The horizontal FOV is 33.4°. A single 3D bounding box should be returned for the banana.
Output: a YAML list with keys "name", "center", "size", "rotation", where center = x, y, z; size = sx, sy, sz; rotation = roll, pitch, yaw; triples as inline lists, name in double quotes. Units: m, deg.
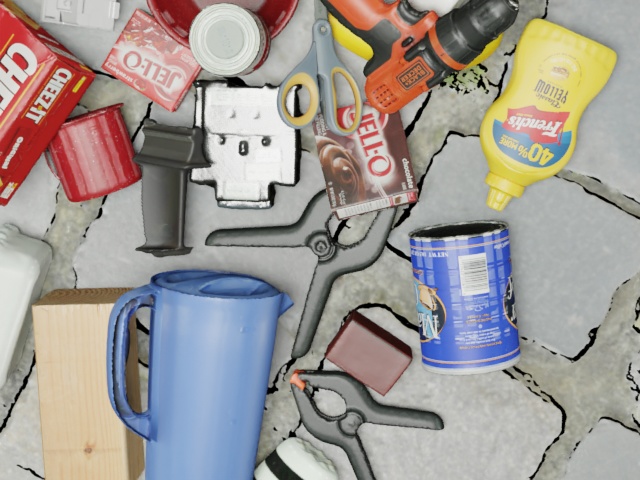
- name: "banana"
  center: [0.100, -0.203, 1.087]
  size: [0.198, 0.037, 0.069]
  rotation: [-1, 74, 2]

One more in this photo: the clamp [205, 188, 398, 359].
- name: "clamp"
  center: [-0.007, 0.001, 1.124]
  size: [0.210, 0.036, 0.164]
  rotation: [-44, 92, 10]

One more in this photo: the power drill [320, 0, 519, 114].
- name: "power drill"
  center: [0.070, -0.228, 0.999]
  size: [0.187, 0.057, 0.185]
  rotation: [49, 130, -9]

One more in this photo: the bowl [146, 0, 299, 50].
- name: "bowl"
  center: [-0.095, -0.266, 1.077]
  size: [0.162, 0.055, 0.162]
  rotation: [1, 99, 4]

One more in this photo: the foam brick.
- name: "foam brick"
  center: [0.052, 0.119, 1.131]
  size: [0.078, 0.053, 0.051]
  rotation: [34, 99, -1]

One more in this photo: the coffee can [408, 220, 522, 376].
- name: "coffee can"
  center: [0.148, 0.057, 1.089]
  size: [0.103, 0.103, 0.140]
  rotation: [-6, 98, 4]

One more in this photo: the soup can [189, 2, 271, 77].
- name: "soup can"
  center: [-0.084, -0.189, 1.009]
  size: [0.068, 0.102, 0.068]
  rotation: [0, 99, 2]

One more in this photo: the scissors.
- name: "scissors"
  center: [-0.014, -0.196, 1.059]
  size: [0.096, 0.016, 0.202]
  rotation: [-18, 92, -17]

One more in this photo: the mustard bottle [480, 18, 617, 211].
- name: "mustard bottle"
  center: [0.216, -0.119, 1.079]
  size: [0.096, 0.058, 0.192]
  rotation: [24, 100, 0]

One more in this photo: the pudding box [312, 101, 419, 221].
- name: "pudding box"
  center: [0.046, -0.084, 1.084]
  size: [0.090, 0.039, 0.113]
  rotation: [-14, 71, 6]

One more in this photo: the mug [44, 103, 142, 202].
- name: "mug"
  center: [-0.243, -0.087, 1.106]
  size: [0.117, 0.093, 0.081]
  rotation: [-8, 105, 36]

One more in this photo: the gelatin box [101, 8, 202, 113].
- name: "gelatin box"
  center: [-0.170, -0.186, 1.108]
  size: [0.089, 0.030, 0.073]
  rotation: [33, 100, -2]

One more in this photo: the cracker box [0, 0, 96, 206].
- name: "cracker box"
  center: [-0.349, -0.164, 1.060]
  size: [0.214, 0.072, 0.164]
  rotation: [41, 100, 25]

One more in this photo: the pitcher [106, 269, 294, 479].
- name: "pitcher"
  center: [-0.124, 0.154, 1.073]
  size: [0.149, 0.144, 0.243]
  rotation: [9, 99, 17]

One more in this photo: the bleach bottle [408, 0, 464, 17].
- name: "bleach bottle"
  center: [0.049, -0.323, 1.052]
  size: [0.251, 0.068, 0.102]
  rotation: [38, 72, 3]

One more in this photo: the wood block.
- name: "wood block"
  center: [-0.245, 0.160, 1.138]
  size: [0.091, 0.090, 0.206]
  rotation: [-1, 99, 3]

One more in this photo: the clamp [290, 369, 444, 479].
- name: "clamp"
  center: [0.034, 0.206, 1.151]
  size: [0.171, 0.039, 0.120]
  rotation: [28, 87, 4]
